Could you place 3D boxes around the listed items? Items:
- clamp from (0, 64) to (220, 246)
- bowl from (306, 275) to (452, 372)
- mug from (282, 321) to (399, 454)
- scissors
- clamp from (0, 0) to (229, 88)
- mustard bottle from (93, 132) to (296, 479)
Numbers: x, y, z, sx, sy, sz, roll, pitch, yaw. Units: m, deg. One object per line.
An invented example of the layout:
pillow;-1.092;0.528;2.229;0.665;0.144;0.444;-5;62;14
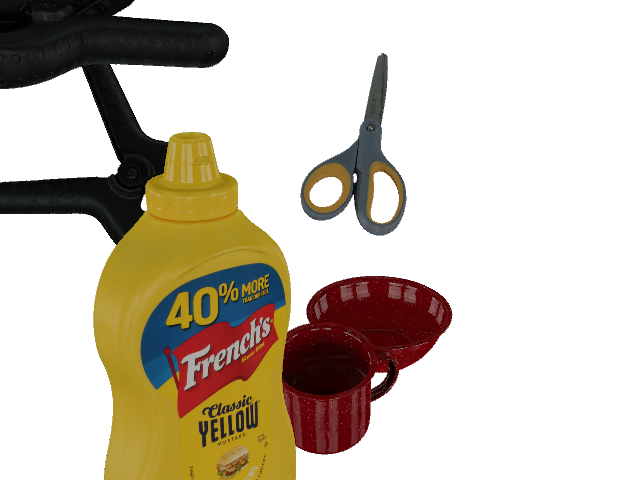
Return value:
clamp;-0.139;-0.054;0.784;0.210;0.164;0.036;25;-19;-1
bowl;0.065;0.100;1.194;0.162;0.055;0.162;0;27;0
mug;0.014;0.129;0.938;0.117;0.081;0.093;-17;42;-18
scissors;0.025;-0.086;0.918;0.096;0.202;0.016;-6;-36;-3
clamp;-0.150;-0.122;0.603;0.171;0.039;0.120;-10;30;-26
mustard bottle;-0.057;0.045;0.494;0.096;0.192;0.058;-14;23;-36
